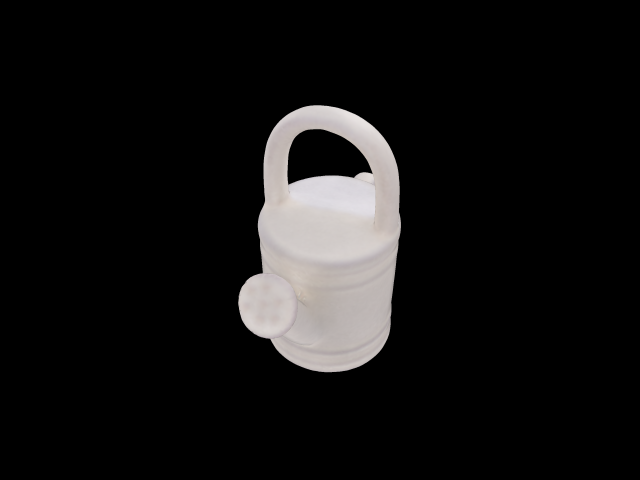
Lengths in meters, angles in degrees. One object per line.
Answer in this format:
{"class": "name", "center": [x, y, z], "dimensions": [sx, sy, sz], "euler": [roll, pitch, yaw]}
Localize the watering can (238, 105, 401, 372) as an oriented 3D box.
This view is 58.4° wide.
{"class": "watering can", "center": [0.006, 0.002, 0.399], "dimensions": [0.101, 0.194, 0.173], "euler": [2, 42, 3]}
